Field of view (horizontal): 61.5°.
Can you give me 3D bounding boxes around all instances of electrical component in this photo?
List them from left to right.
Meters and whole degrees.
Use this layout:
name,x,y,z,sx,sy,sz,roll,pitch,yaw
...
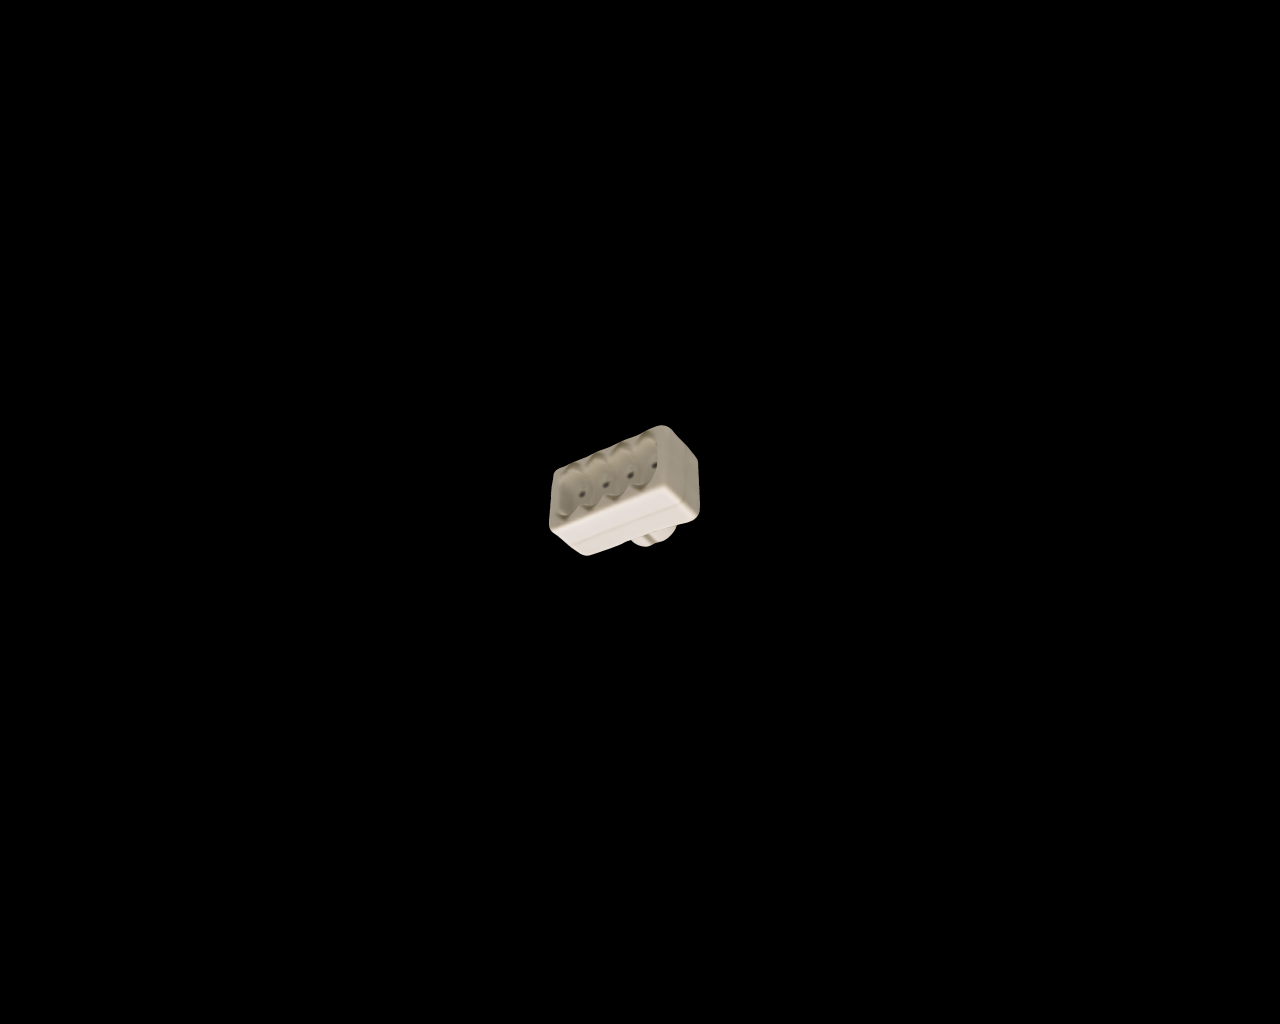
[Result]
name,x,y,z,sx,sy,sz,roll,pitch,yaw
electrical component,0.001,-0.003,0.650,0.083,0.047,0.075,-21,-40,26
